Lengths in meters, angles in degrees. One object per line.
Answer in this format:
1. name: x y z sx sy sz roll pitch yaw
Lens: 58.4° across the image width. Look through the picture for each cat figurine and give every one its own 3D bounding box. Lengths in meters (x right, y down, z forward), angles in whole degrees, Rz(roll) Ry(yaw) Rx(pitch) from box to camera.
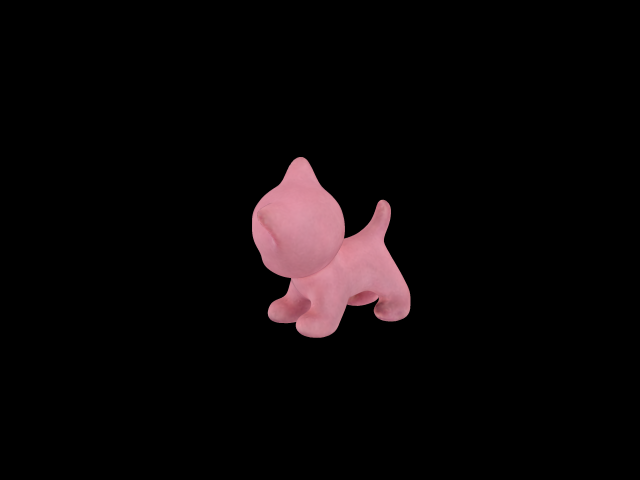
1. cat figurine: 0.004 0.001 0.400 0.128 0.118 0.067 -8 14 -35
